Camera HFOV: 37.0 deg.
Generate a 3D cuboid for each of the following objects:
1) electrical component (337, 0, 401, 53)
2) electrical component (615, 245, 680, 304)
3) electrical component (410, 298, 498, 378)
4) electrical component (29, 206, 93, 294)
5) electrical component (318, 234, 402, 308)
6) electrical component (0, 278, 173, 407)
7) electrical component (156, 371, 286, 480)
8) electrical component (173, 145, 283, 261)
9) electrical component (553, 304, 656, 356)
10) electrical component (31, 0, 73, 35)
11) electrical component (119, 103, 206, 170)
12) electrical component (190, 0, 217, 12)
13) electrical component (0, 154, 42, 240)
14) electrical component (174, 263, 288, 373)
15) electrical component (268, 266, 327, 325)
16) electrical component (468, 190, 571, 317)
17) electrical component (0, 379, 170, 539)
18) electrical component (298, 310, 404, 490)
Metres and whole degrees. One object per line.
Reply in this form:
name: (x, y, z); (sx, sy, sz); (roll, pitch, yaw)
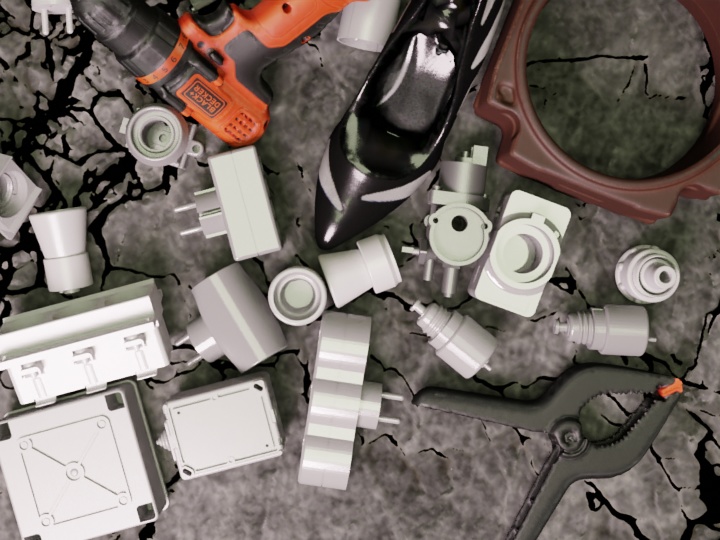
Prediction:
electrical component: (0.011, -0.216, 0.843); (0.043, 0.043, 0.081); (12, 92, -2)
electrical component: (0.231, 0.004, 0.847); (0.048, 0.062, 0.048); (0, 92, -1)
electrical component: (0.073, 0.051, 0.855); (0.078, 0.040, 0.040); (39, 91, -2)
electrical component: (-0.232, -0.015, 0.845); (0.044, 0.044, 0.065); (-9, 97, -1)
electrical component: (0.000, 0.000, 0.849); (0.055, 0.045, 0.045); (-21, 92, -1)
electrical component: (-0.211, 0.057, 0.832); (0.121, 0.078, 0.063); (-15, 108, -1)
electrical component: (-0.111, 0.121, 0.842); (0.096, 0.061, 0.061); (-14, 93, -1)
electrical component: (-0.107, -0.047, 0.843); (0.076, 0.047, 0.083); (-15, 93, -2)
electrical component: (0.194, 0.047, 0.858); (0.078, 0.040, 0.040); (3, 92, -2)
electrical component: (-0.238, -0.223, 0.836); (0.077, 0.043, 0.079); (-3, 92, -2)
electrical component: (-0.155, -0.104, 0.836); (0.066, 0.055, 0.048); (18, 91, -2)
electrical component: (-0.126, -0.257, 0.817); (0.061, 0.061, 0.096); (-29, 57, -1)
electrical component: (-0.289, -0.064, 0.826); (0.064, 0.081, 0.042); (16, 66, 25)
electrical component: (-0.110, 0.047, 0.849); (0.079, 0.043, 0.077); (-32, 87, 11)
electrical component: (-0.048, 0.019, 0.843); (0.045, 0.055, 0.045); (0, 92, -2)
electrical component: (0.125, -0.013, 0.847); (0.050, 0.055, 0.089); (20, 91, -2)
electrical component: (-0.218, 0.153, 0.843); (0.109, 0.056, 0.108); (-15, 92, -1)
electrical component: (-0.003, 0.105, 0.849); (0.074, 0.052, 0.138); (9, 92, -2)
